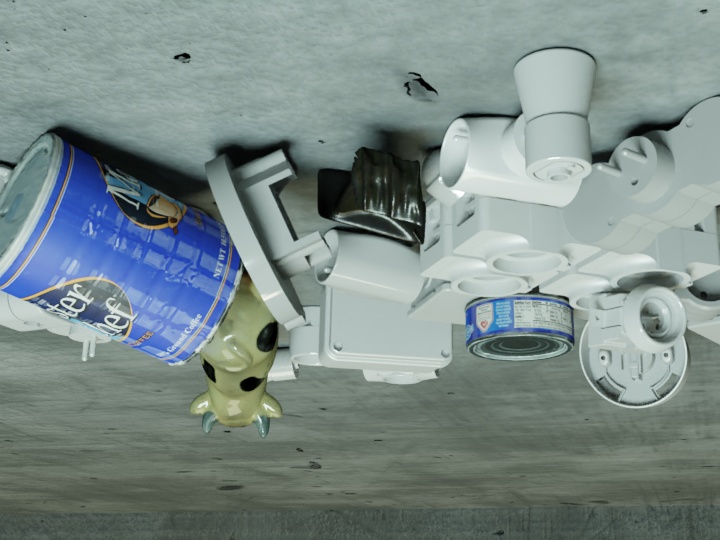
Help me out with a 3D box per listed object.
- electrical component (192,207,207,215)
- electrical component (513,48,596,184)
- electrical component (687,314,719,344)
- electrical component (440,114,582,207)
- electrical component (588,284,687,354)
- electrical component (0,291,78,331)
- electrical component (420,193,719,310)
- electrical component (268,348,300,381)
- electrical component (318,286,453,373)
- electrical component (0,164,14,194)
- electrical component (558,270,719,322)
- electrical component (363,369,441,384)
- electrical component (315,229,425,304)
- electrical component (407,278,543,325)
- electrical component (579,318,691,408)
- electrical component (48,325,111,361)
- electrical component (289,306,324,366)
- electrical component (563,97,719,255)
[{"bbox_3d":[-0.146,-0.014,0.810,0.080,0.051,0.080,1,162,0],"label":"electrical component"},{"bbox_3d":[0.105,-0.079,0.575,0.044,0.065,0.044,1,162,0],"label":"electrical component"},{"bbox_3d":[0.336,0.029,0.916,0.100,0.048,0.100,-14,157,38],"label":"electrical component"},{"bbox_3d":[0.098,-0.070,0.638,0.077,0.043,0.079,7,161,-19],"label":"electrical component"},{"bbox_3d":[0.195,0.036,0.755,0.066,0.048,0.055,8,168,-21],"label":"electrical component"},{"bbox_3d":[-0.233,-0.007,0.765,0.059,0.095,0.054,-7,160,23],"label":"electrical component"},{"bbox_3d":[0.147,-0.019,0.763,0.186,0.060,0.105,8,161,-19],"label":"electrical component"},{"bbox_3d":[-0.100,0.106,1.192,0.065,0.044,0.044,-7,161,9],"label":"electrical component"},{"bbox_3d":[0.023,0.047,0.943,0.113,0.078,0.057,4,164,-10],"label":"electrical component"},{"bbox_3d":[-0.251,-0.039,0.723,0.048,0.062,0.048,1,162,0],"label":"electrical component"},{"bbox_3d":[0.231,0.016,0.878,0.138,0.052,0.073,1,162,2],"label":"electrical component"},{"bbox_3d":[0.050,0.101,1.157,0.077,0.044,0.079,-5,161,17],"label":"electrical component"},{"bbox_3d":[0.000,0.000,0.857,0.077,0.043,0.079,14,167,-24],"label":"electrical component"},{"bbox_3d":[0.093,0.010,0.871,0.100,0.048,0.099,6,161,-16],"label":"electrical component"},{"bbox_3d":[0.260,0.080,1.008,0.099,0.099,0.064,-8,166,26],"label":"electrical component"},{"bbox_3d":[-0.238,0.043,0.952,0.052,0.073,0.138,13,158,-31],"label":"electrical component"},{"bbox_3d":[-0.043,0.065,1.052,0.055,0.047,0.055,1,162,0],"label":"electrical component"},{"bbox_3d":[0.173,-0.057,0.641,0.074,0.052,0.138,14,150,-35],"label":"electrical component"}]
